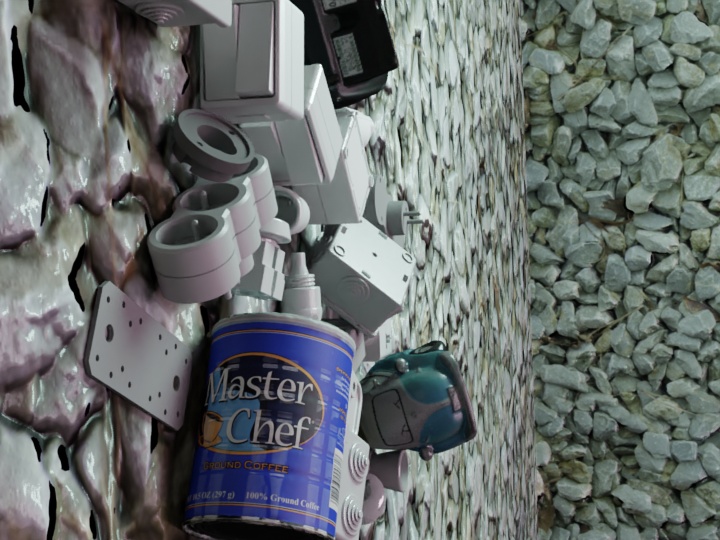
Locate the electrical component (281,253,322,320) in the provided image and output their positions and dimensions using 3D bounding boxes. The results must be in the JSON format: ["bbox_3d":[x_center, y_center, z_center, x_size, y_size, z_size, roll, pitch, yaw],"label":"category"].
[{"bbox_3d":[-0.051,0.016,0.908,0.035,0.035,0.061,-7,93,-75],"label":"electrical component"}]

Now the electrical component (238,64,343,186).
[{"bbox_3d":[-0.054,-0.105,0.849,0.096,0.062,0.061,73,22,-46],"label":"electrical component"}]

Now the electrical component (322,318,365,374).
[{"bbox_3d":[-0.025,0.090,0.975,0.065,0.047,0.076,-53,140,-66],"label":"electrical component"}]

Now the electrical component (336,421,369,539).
[{"bbox_3d":[-0.043,0.163,0.806,0.048,0.100,0.099,48,42,-49],"label":"electrical component"}]

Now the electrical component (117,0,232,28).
[{"bbox_3d":[-0.116,-0.198,0.648,0.100,0.048,0.099,10,80,-75],"label":"electrical component"}]

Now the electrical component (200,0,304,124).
[{"bbox_3d":[-0.078,-0.156,0.764,0.061,0.062,0.096,11,79,-75],"label":"electrical component"}]

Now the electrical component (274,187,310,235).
[{"bbox_3d":[-0.062,-0.045,0.863,0.046,0.040,0.040,-2,91,-81],"label":"electrical component"}]

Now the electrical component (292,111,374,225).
[{"bbox_3d":[-0.028,-0.084,0.947,0.061,0.061,0.096,-75,158,-45],"label":"electrical component"}]

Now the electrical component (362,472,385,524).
[{"bbox_3d":[0.003,0.235,1.081,0.062,0.048,0.048,79,17,-54],"label":"electrical component"}]

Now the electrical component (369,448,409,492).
[{"bbox_3d":[0.019,0.207,1.117,0.045,0.055,0.045,-1,90,-75],"label":"electrical component"}]

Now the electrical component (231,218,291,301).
[{"bbox_3d":[-0.077,-0.010,0.791,0.066,0.048,0.055,34,63,-71],"label":"electrical component"}]

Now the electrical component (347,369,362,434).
[{"bbox_3d":[-0.039,0.103,0.898,0.095,0.059,0.053,67,26,-54],"label":"electrical component"}]

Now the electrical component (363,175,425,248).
[{"bbox_3d":[0.031,-0.054,1.141,0.138,0.074,0.052,59,33,-62],"label":"electrical component"}]

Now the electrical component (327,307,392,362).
[{"bbox_3d":[0.000,0.044,1.063,0.056,0.050,0.089,-7,95,-75],"label":"electrical component"}]

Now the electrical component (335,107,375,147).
[{"bbox_3d":[-0.013,-0.134,1.041,0.081,0.043,0.043,-15,103,-75],"label":"electrical component"}]

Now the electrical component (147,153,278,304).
[{"bbox_3d":[-0.092,-0.017,0.719,0.138,0.052,0.073,-68,153,-55],"label":"electrical component"}]

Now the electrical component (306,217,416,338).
[{"bbox_3d":[0.000,0.000,0.981,0.100,0.048,0.099,38,32,-10],"label":"electrical component"}]
